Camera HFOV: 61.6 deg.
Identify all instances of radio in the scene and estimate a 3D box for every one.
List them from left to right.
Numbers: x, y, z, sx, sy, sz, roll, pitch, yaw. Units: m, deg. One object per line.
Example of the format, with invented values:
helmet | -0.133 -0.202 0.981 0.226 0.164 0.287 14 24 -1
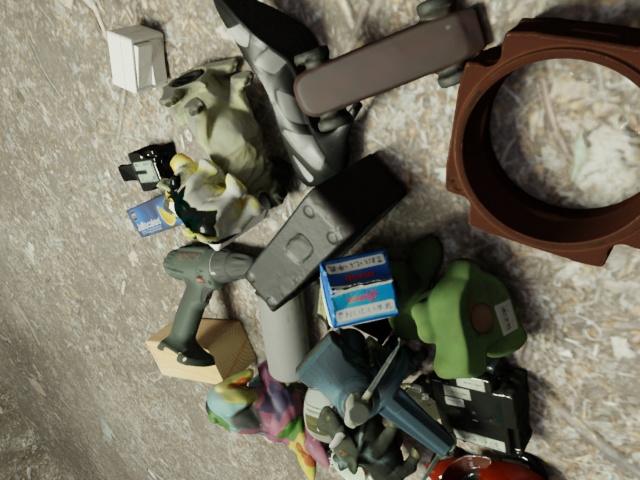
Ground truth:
radio | -0.001 -0.002 0.702 0.073 0.131 0.229 48 136 7

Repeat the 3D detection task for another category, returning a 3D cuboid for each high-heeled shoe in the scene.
high-heeled shoe | -0.053 -0.179 0.664 0.249 0.086 0.145 43 135 2

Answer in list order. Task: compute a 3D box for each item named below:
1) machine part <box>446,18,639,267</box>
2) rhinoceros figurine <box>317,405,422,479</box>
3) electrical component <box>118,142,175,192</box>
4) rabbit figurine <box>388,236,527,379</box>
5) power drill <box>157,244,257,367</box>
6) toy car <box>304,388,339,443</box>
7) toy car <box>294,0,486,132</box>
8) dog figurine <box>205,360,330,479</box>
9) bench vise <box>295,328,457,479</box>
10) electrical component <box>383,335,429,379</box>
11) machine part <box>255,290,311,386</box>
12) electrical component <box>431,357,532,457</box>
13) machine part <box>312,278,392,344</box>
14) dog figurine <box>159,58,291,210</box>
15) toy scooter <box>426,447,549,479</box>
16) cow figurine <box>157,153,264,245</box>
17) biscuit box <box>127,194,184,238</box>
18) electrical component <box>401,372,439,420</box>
machine part | 0.226 -0.089 0.494 0.201 0.087 0.201 22 130 27
rhinoceros figurine | 0.071 0.310 0.826 0.190 0.112 0.073 47 173 -26
electrical component | -0.292 -0.122 0.925 0.119 0.048 0.074 -3 114 41
rabbit figurine | 0.135 0.085 0.663 0.170 0.121 0.159 -14 104 59
power drill | -0.200 0.107 0.920 0.232 0.086 0.207 12 94 41
toy car | 0.024 0.276 0.880 0.109 0.103 0.161 8 123 35
toy car | 0.068 -0.183 0.563 0.202 0.053 0.089 -18 104 18
dog figurine | -0.077 0.328 0.949 0.219 0.191 0.108 51 135 23
bench vise | 0.086 0.198 0.677 0.240 0.129 0.223 40 175 -6
electrical component | 0.118 0.175 0.795 0.063 0.021 0.094 41 134 11
machine part | -0.057 0.147 0.881 0.079 0.079 0.242 16 126 32
electrical component | 0.214 0.209 0.713 0.115 0.058 0.134 4 119 35
machine part | 0.046 0.109 0.804 0.139 0.039 0.084 21 120 31
dog figurine | -0.128 -0.139 0.756 0.172 0.121 0.190 53 168 50
toy scooter | 0.218 0.354 0.746 0.184 0.135 0.075 -8 110 41
cow figurine | -0.160 -0.052 0.703 0.168 0.098 0.068 30 165 41
biscuit box | -0.252 -0.055 0.925 0.203 0.063 0.059 -14 106 43
electrical component | 0.146 0.239 0.796 0.078 0.045 0.102 46 136 8
